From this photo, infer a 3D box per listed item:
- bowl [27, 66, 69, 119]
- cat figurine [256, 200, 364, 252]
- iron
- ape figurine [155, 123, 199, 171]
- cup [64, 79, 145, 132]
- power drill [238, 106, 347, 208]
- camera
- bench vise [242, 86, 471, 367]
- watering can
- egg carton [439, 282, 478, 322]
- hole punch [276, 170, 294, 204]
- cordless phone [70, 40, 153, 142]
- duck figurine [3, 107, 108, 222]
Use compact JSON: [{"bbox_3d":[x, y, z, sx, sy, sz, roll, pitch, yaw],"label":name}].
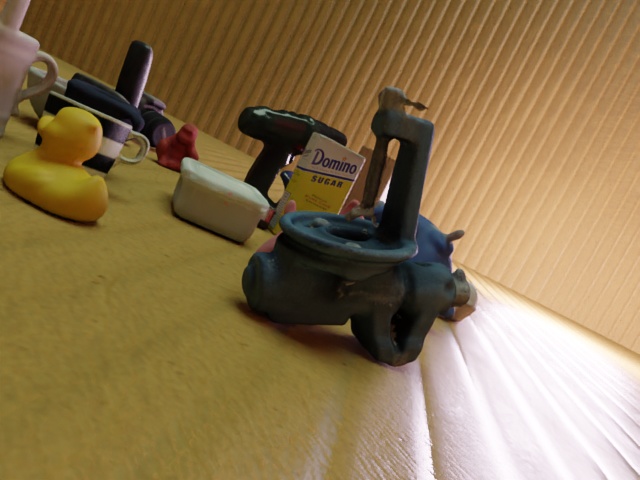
[{"bbox_3d":[-0.361,-0.188,0.858,0.167,0.075,0.167,26,7,-3],"label":"bowl"},{"bbox_3d":[0.006,0.002,0.651,0.127,0.118,0.067,28,7,9],"label":"cat figurine"},{"bbox_3d":[0.096,0.010,0.827,0.119,0.141,0.257,21,9,-38],"label":"iron"},{"bbox_3d":[-0.259,-0.176,1.070,0.078,0.092,0.076,26,7,-7],"label":"ape figurine"},{"bbox_3d":[-0.272,-0.133,0.709,0.117,0.095,0.092,30,8,23],"label":"cup"},{"bbox_3d":[-0.073,-0.154,1.118,0.230,0.208,0.075,21,9,-37],"label":"power drill"},{"bbox_3d":[-0.372,-0.256,1.201,0.136,0.101,0.144,32,9,36],"label":"camera"},{"bbox_3d":[0.057,-0.011,0.516,0.208,0.220,0.121,20,10,-44],"label":"bench vise"},{"bbox_3d":[-0.355,-0.215,0.595,0.100,0.194,0.173,28,7,14],"label":"watering can"},{"bbox_3d":[0.194,0.079,0.978,0.108,0.069,0.149,19,10,-45],"label":"egg carton"},{"bbox_3d":[-0.044,-0.088,1.221,0.101,0.091,0.109,29,8,20],"label":"hole punch"},{"bbox_3d":[-0.384,-0.290,1.062,0.147,0.185,0.094,29,7,17],"label":"cordless phone"},{"bbox_3d":[-0.218,-0.071,0.499,0.104,0.086,0.078,30,8,27],"label":"duck figurine"}]
